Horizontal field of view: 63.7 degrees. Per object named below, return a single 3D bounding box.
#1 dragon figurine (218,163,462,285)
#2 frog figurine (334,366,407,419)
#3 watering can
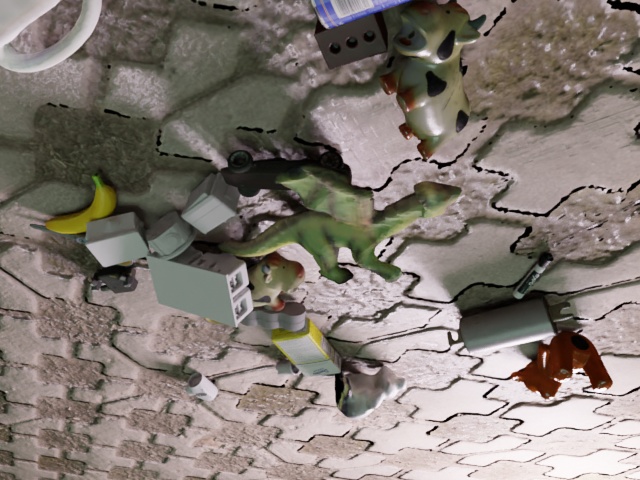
[{"bbox_3d":[0.002,-0.039,0.777,0.410,0.125,0.237,-1,144,11],"label":"dragon figurine"},{"bbox_3d":[0.118,0.354,1.205,0.159,0.124,0.136,7,170,-12],"label":"frog figurine"},{"bbox_3d":[-0.426,-0.289,0.618,0.345,0.106,0.220,-18,130,25],"label":"watering can"}]
